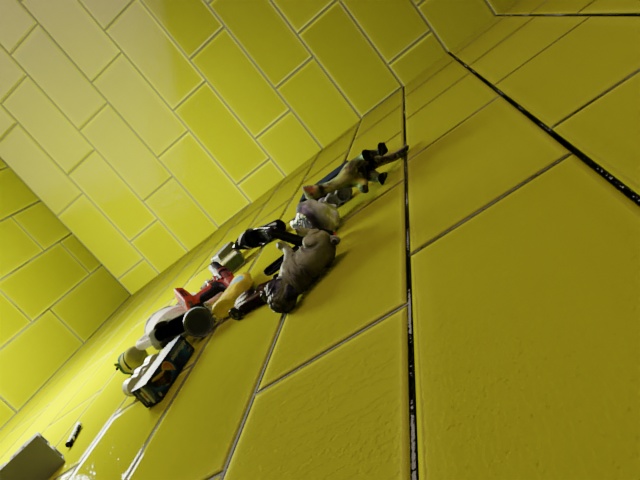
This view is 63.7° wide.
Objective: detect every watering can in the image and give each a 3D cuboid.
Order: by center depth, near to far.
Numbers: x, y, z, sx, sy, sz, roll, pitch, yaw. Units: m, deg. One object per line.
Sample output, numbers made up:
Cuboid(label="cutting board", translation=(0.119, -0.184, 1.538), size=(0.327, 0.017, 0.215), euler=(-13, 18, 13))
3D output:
Cuboid(label="watering can", translation=(-0.446, 0.251, 1.685), size=(0.352, 0.103, 0.223), euler=(-33, 10, -29))

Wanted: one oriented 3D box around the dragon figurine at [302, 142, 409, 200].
Cuboid(label="dragon figurine", translation=(0.096, -0.206, 1.597), size=(0.241, 0.121, 0.416), euler=(-13, 11, 41))

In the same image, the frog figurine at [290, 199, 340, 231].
Cuboid(label="frog figurine", translation=(0.005, -0.075, 1.500), size=(0.138, 0.120, 0.162), euler=(18, 42, 36))
